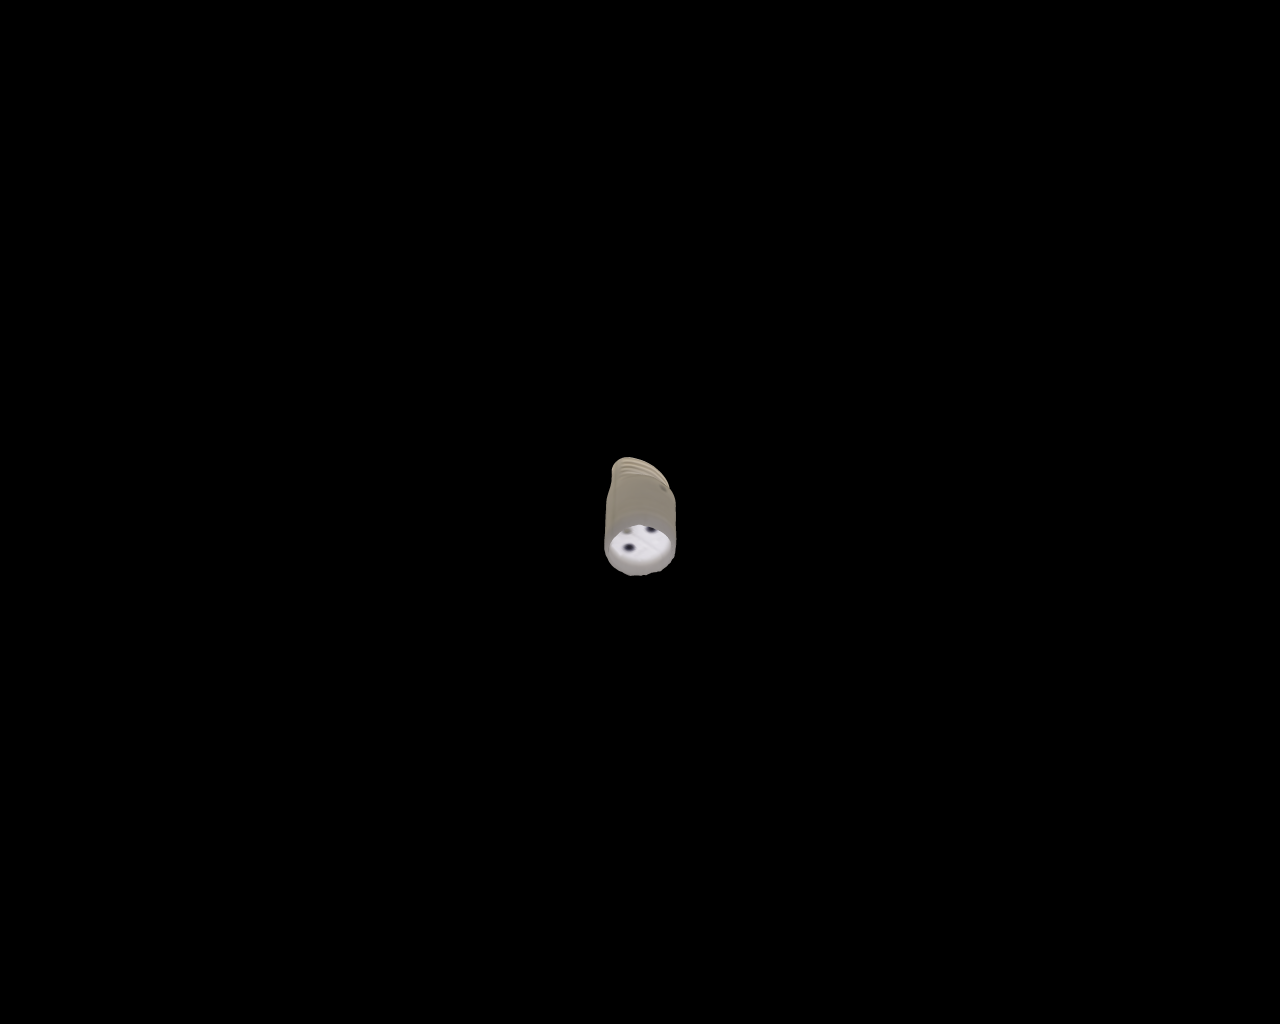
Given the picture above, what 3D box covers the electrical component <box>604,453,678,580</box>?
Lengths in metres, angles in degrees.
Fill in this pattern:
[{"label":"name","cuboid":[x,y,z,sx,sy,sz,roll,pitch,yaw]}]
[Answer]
[{"label":"electrical component","cuboid":[0.001,-0.003,0.650,0.043,0.043,0.081,0,41,0]}]
